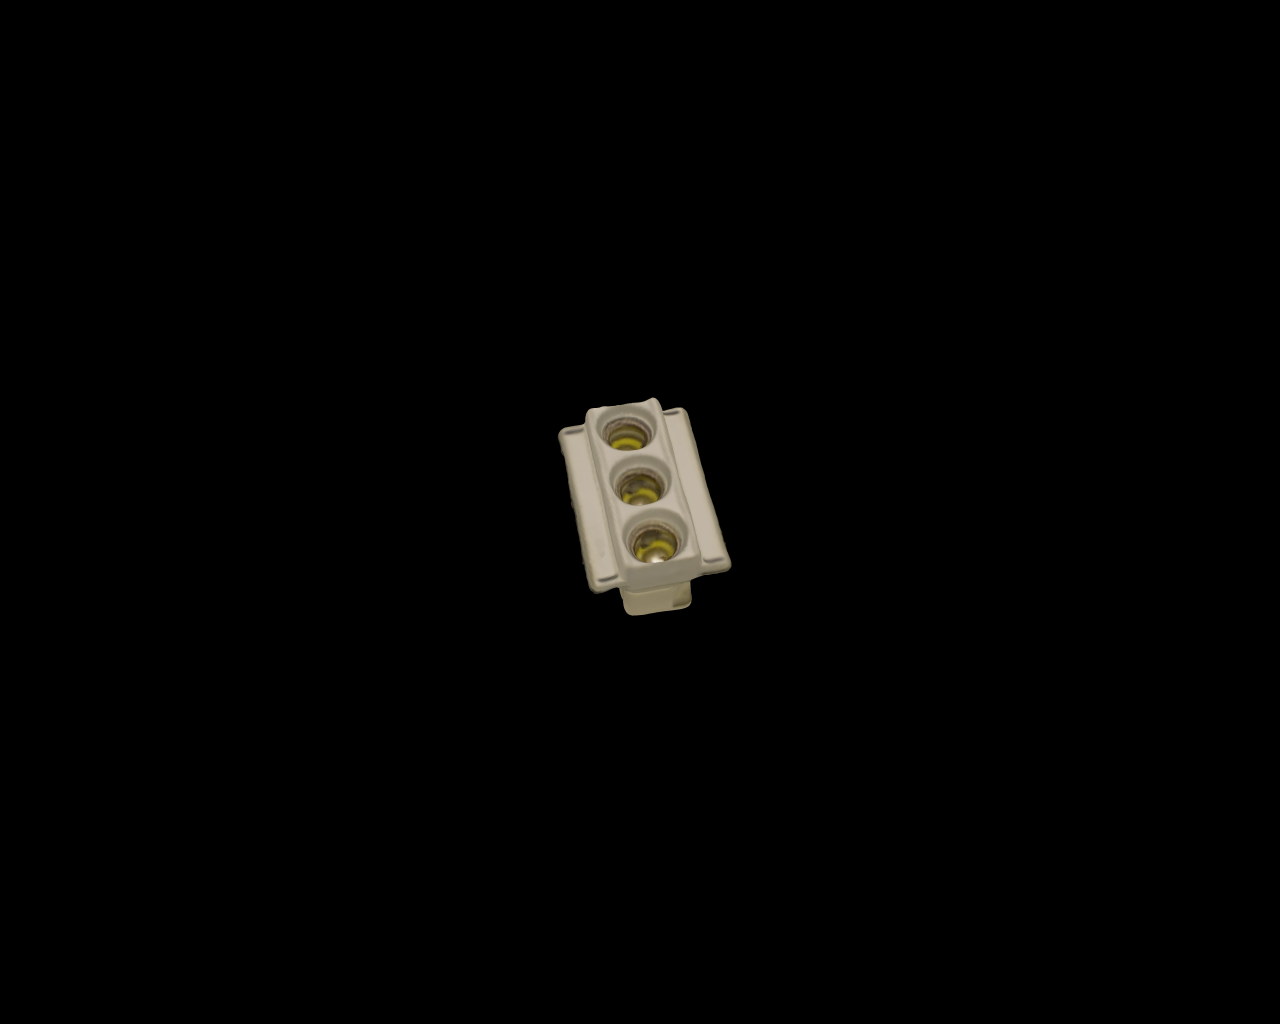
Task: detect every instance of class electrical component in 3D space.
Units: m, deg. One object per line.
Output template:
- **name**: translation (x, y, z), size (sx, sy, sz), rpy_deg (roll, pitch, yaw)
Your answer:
- **electrical component**: translation (0.001, -0.003, 0.650), size (0.079, 0.121, 0.063), rpy_deg (-9, -36, -7)
